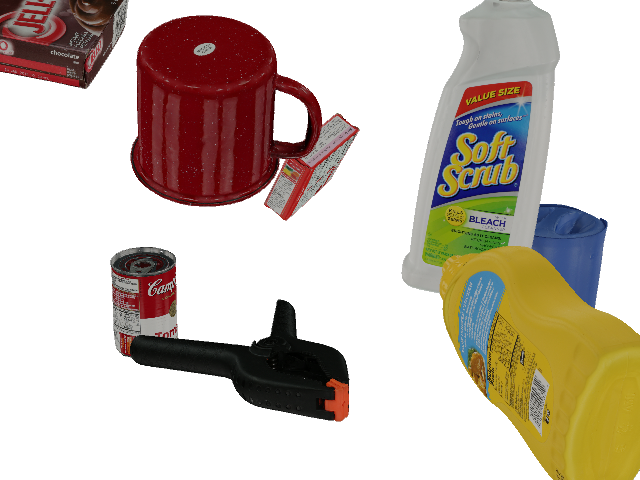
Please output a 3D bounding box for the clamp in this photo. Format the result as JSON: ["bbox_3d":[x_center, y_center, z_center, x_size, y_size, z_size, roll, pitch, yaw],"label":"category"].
[{"bbox_3d":[-0.037,0.097,0.894,0.164,0.036,0.210,-17,23,-40],"label":"clamp"}]

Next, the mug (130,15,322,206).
[{"bbox_3d":[-0.057,-0.078,0.640,0.117,0.081,0.093,11,44,4],"label":"mug"}]

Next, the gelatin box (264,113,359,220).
[{"bbox_3d":[-0.009,-0.070,0.998,0.030,0.073,0.089,38,46,8],"label":"gelatin box"}]

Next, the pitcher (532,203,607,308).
[{"bbox_3d":[0.295,0.082,1.416,0.149,0.243,0.145,4,21,12],"label":"pitcher"}]

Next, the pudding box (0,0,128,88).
[{"bbox_3d":[-0.208,-0.166,0.833,0.090,0.039,0.113,12,36,1],"label":"pudding box"}]

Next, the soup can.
[{"bbox_3d":[-0.186,0.067,1.128,0.068,0.102,0.068,1,23,-1],"label":"soup can"}]

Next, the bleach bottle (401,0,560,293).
[{"bbox_3d":[0.124,-0.081,0.821,0.103,0.251,0.068,10,23,15],"label":"bleach bottle"}]

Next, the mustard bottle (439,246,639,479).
[{"bbox_3d":[0.119,0.058,0.624,0.058,0.096,0.192,-8,28,-18],"label":"mustard bottle"}]
